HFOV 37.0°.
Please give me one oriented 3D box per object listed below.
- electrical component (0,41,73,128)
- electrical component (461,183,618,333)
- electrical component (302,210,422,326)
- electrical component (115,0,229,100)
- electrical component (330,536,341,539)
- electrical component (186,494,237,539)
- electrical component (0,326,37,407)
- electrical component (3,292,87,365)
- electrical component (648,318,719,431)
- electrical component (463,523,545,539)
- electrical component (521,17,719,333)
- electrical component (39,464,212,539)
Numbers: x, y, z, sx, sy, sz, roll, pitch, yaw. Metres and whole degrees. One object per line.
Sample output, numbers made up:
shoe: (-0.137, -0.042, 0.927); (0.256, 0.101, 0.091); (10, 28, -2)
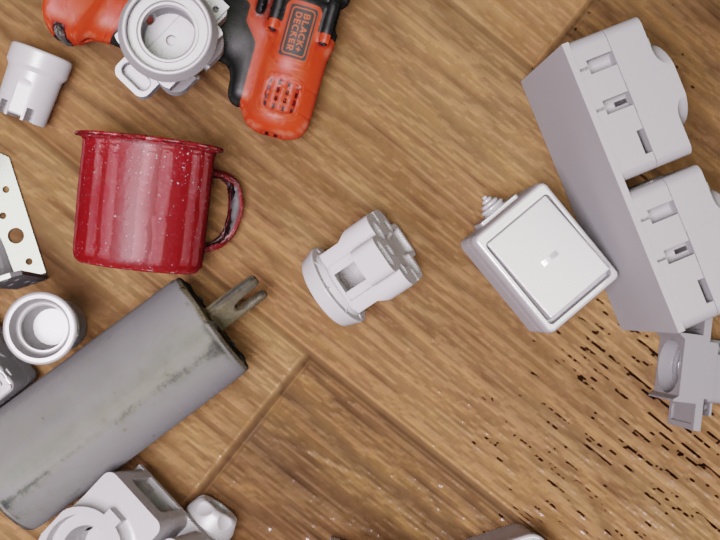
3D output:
electrical component: (-0.214, -0.120, 0.700); (0.040, 0.040, 0.046); (20, 93, -4)
electrical component: (0.114, -0.012, 0.711); (0.062, 0.061, 0.096); (-40, 91, -5)
electrical component: (0.000, 0.000, 0.698); (0.057, 0.078, 0.058); (-34, 91, 16)
electrical component: (-0.114, -0.140, 0.645); (0.058, 0.057, 0.078); (44, 88, -7)
electrical component: (-0.005, 0.257, 0.678); (0.062, 0.089, 0.150); (15, 87, -4)
electrical component: (-0.109, 0.179, 0.700); (0.035, 0.035, 0.061); (36, 88, -3)
electrical component: (-0.264, 0.074, 0.682); (0.096, 0.061, 0.061); (-38, 91, 2)
electrical component: (-0.196, 0.036, 0.682); (0.044, 0.065, 0.044); (0, 88, -4)
electrical component: (0.236, 0.068, 0.728); (0.064, 0.042, 0.081); (8, 88, -6)
electrical component: (0.096, 0.232, 0.703); (0.078, 0.057, 0.113); (-17, 89, -5)
electrical component: (0.178, -0.058, 0.696); (0.060, 0.105, 0.186); (-22, 90, -5)
electrical component: (-0.173, 0.224, 0.656); (0.105, 0.060, 0.186); (44, 92, 14)
